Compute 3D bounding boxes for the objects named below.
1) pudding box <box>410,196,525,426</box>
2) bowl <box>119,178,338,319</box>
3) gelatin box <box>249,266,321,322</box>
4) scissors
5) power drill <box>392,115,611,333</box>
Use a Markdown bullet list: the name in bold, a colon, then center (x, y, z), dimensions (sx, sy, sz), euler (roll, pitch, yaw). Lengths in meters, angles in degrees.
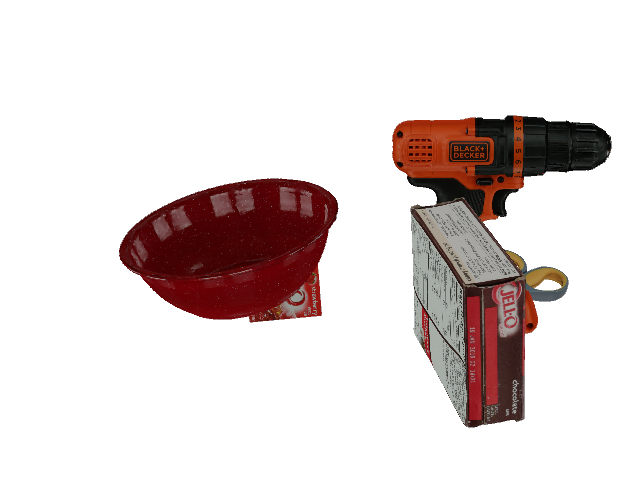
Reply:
- **pudding box**: center (0.083, 0.038, 0.609), dimensions (0.039, 0.090, 0.113), euler (-8, 26, -9)
- **bowl**: center (-0.061, 0.011, 0.782), dimensions (0.162, 0.055, 0.162), euler (-10, 25, 5)
- **gelatin box**: center (-0.038, 0.035, 1.052), dimensions (0.073, 0.089, 0.030), euler (-5, 27, -3)
- **scissors**: center (0.179, 0.047, 1.091), dimensions (0.201, 0.016, 0.096), euler (-11, 37, -43)
- **power drill**: center (0.155, -0.016, 0.928), dimensions (0.184, 0.188, 0.057), euler (2, 14, 9)
